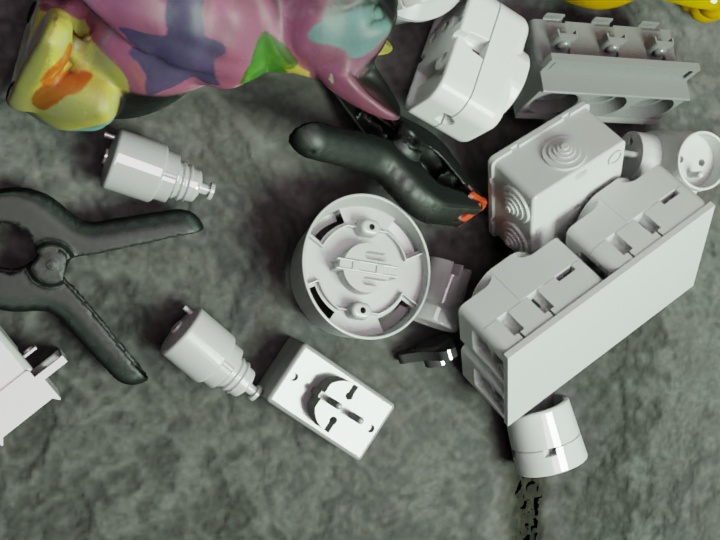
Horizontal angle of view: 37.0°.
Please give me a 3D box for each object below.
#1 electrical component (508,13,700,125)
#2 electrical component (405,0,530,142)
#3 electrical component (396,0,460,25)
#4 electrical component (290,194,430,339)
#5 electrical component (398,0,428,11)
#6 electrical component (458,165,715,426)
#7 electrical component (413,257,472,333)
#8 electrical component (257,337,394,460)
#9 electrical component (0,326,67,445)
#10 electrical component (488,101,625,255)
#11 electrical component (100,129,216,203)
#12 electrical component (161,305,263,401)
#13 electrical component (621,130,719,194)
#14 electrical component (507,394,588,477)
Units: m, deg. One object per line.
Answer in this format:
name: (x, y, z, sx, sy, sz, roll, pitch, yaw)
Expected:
electrical component: (0.174, -0.147, 0.795, 0.121, 0.079, 0.063, 0, 73, -20)
electrical component: (0.079, -0.142, 0.758, 0.059, 0.054, 0.095, 27, 68, -20)
electrical component: (0.032, -0.211, 0.747, 0.080, 0.051, 0.080, -2, 95, -19)
electrical component: (0.000, 0.000, 0.742, 0.099, 0.064, 0.099, 3, 81, -17)
electrical component: (0.040, -0.201, 0.681, 0.080, 0.080, 0.051, -29, 109, -15)
electrical component: (0.158, 0.015, 0.775, 0.186, 0.060, 0.105, -34, 149, -14)
electrical component: (0.058, 0.018, 0.782, 0.040, 0.040, 0.046, 22, 82, -20)
electrical component: (-0.019, 0.091, 0.740, 0.083, 0.076, 0.047, 36, 82, -19)
electrical component: (-0.229, 0.069, 0.682, 0.081, 0.042, 0.063, -39, 104, -13)
electrical component: (0.142, -0.059, 0.775, 0.100, 0.048, 0.099, -32, 147, -15)
electrical component: (-0.134, -0.063, 0.706, 0.078, 0.040, 0.040, 18, 88, -20)
electrical component: (-0.098, 0.060, 0.728, 0.078, 0.040, 0.040, 43, 80, -18)
electrical component: (0.220, -0.083, 0.810, 0.079, 0.077, 0.044, 6, 92, -20)
electrical component: (0.139, 0.124, 0.811, 0.055, 0.055, 0.047, -18, 96, -18)
